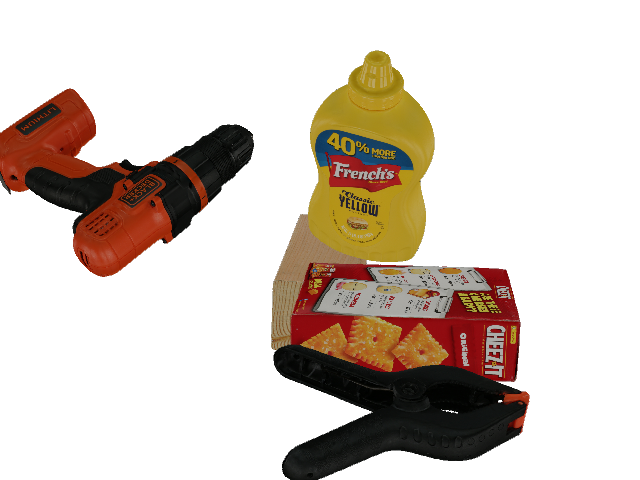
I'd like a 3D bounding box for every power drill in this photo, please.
[{"bbox_3d":[-0.174,-0.065,0.908,0.188,0.057,0.184,27,54,33],"label":"power drill"}]

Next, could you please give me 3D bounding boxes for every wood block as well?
[{"bbox_3d":[0.003,0.048,1.272,0.091,0.090,0.206,5,23,5],"label":"wood block"}]

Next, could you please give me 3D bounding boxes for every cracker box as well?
[{"bbox_3d":[0.084,0.080,1.070,0.214,0.072,0.164,2,16,5],"label":"cracker box"}]

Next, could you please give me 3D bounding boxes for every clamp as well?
[{"bbox_3d":[0.049,0.115,0.684,0.171,0.039,0.120,4,37,2],"label":"clamp"}]

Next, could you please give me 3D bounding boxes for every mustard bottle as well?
[{"bbox_3d":[0.040,-0.067,0.834,0.096,0.058,0.192,17,-40,14],"label":"mustard bottle"}]
